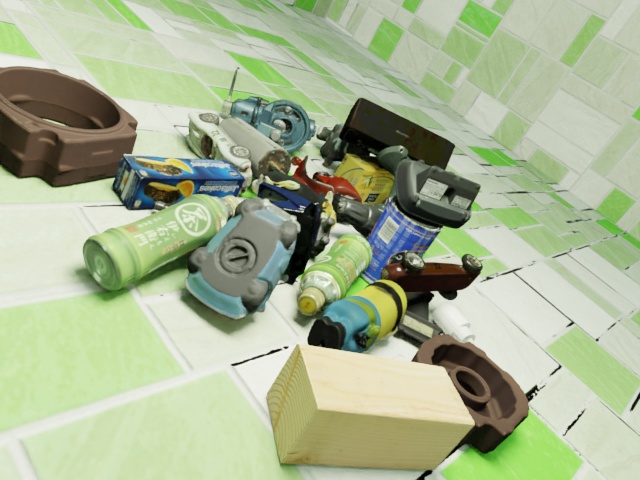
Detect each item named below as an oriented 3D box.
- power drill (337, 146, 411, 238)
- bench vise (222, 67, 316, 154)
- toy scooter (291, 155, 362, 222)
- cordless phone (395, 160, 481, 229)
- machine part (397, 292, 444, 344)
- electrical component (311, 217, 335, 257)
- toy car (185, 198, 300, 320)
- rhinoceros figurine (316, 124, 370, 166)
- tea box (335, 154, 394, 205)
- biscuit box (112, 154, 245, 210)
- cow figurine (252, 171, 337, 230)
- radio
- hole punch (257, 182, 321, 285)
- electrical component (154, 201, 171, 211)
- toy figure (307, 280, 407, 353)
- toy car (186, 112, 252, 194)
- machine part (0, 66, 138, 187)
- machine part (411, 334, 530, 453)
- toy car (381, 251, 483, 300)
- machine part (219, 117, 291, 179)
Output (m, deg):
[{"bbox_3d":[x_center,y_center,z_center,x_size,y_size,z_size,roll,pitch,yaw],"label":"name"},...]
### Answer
[{"bbox_3d":[0.137,-0.083,1.061,0.232,0.086,0.207,34,52,-32],"label":"power drill"},{"bbox_3d":[-0.115,-0.260,1.180,0.223,0.128,0.241,25,20,-12],"label":"bench vise"},{"bbox_3d":[-0.004,-0.111,1.074,0.184,0.075,0.135,13,41,-23],"label":"toy scooter"},{"bbox_3d":[0.181,-0.101,0.955,0.146,0.088,0.184,16,19,-25],"label":"cordless phone"},{"bbox_3d":[0.161,0.124,0.890,0.084,0.039,0.139,21,29,-1],"label":"machine part"},{"bbox_3d":[-0.002,-0.003,0.913,0.021,0.094,0.063,24,65,-15],"label":"electrical component"},{"bbox_3d":[-0.097,0.029,0.714,0.109,0.161,0.103,30,-18,8],"label":"toy car"},{"bbox_3d":[0.051,-0.226,1.289,0.073,0.112,0.191,4,17,-34],"label":"rhinoceros figurine"},{"bbox_3d":[0.108,-0.134,1.209,0.169,0.098,0.068,-9,46,-49],"label":"tea box"},{"bbox_3d":[-0.217,-0.091,0.851,0.202,0.062,0.059,-8,46,-50],"label":"biscuit box"},{"bbox_3d":[-0.033,-0.069,0.943,0.167,0.098,0.068,18,64,-21],"label":"cow figurine"},{"bbox_3d":[0.159,-0.213,1.154,0.229,0.073,0.131,25,-4,-10],"label":"radio"},{"bbox_3d":[-0.061,-0.017,0.814,0.116,0.142,0.092,16,24,-3],"label":"hole punch"},{"bbox_3d":[-0.192,-0.023,0.785,0.102,0.045,0.078,19,1,-26],"label":"electrical component"},{"bbox_3d":[0.061,0.110,0.754,0.082,0.089,0.180,51,30,20],"label":"toy figure"},{"bbox_3d":[-0.186,-0.164,0.987,0.056,0.073,0.202,-19,52,-34],"label":"toy car"},{"bbox_3d":[-0.392,-0.174,0.796,0.202,0.087,0.201,36,28,14],"label":"machine part"},{"bbox_3d":[0.204,0.213,0.760,0.179,0.056,0.179,22,28,-13],"label":"machine part"},{"bbox_3d":[0.182,0.058,0.882,0.202,0.089,0.053,1,43,-34],"label":"toy car"},{"bbox_3d":[-0.131,-0.171,1.029,0.079,0.079,0.243,0,29,-45],"label":"machine part"}]
